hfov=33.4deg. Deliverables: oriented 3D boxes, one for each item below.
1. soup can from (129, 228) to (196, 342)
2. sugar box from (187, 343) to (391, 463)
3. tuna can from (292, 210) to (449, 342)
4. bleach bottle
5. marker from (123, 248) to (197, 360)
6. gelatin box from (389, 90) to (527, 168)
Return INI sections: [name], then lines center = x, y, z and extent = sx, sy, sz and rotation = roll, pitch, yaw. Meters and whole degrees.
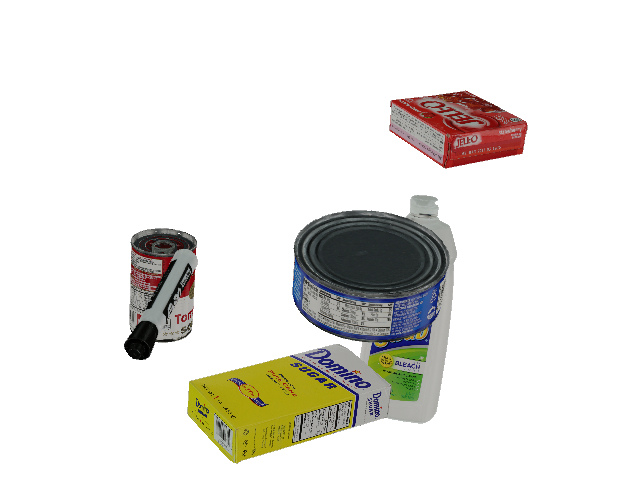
[soup can]
center = -0.165, 0.047, 1.115
extent = 0.068, 0.102, 0.068
rotation = 5, 22, -2
[sugar box]
center = -0.029, 0.152, 1.027
extent = 0.175, 0.048, 0.093
rotation = -14, 31, -32
[tuna can]
center = 0.027, 0.019, 0.593
extent = 0.086, 0.034, 0.086
rotation = 3, 32, -2
[bleach bottle]
center = 0.096, 0.073, 1.196
extent = 0.103, 0.251, 0.068
rotation = 9, 14, 17
[marker]
center = -0.112, 0.044, 0.757
extent = 0.020, 0.020, 0.121
rotation = 0, 31, 12
[gelatin box]
center = 0.107, -0.090, 0.840
extent = 0.073, 0.030, 0.089
rotation = -11, 28, -24
